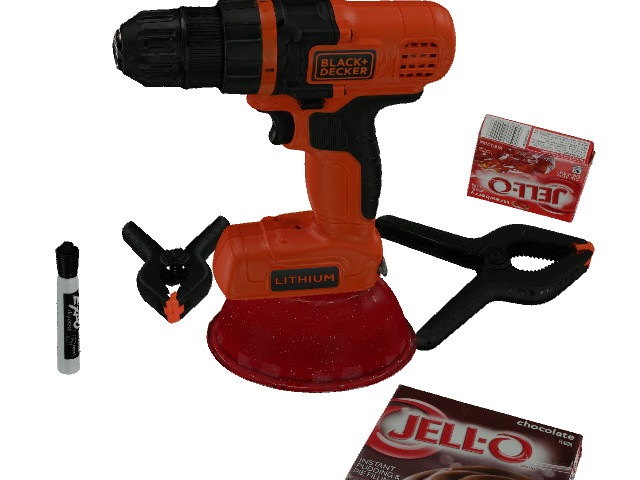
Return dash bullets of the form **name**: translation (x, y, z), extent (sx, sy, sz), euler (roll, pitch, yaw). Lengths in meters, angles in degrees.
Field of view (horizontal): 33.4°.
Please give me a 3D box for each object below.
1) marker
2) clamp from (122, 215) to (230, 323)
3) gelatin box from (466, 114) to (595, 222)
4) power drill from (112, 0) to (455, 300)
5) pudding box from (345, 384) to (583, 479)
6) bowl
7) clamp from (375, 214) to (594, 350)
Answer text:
- **marker**: translation (-0.210, 0.056, 0.886), extent (0.020, 0.121, 0.020), euler (5, 27, -3)
- **clamp**: translation (-0.147, 0.024, 1.148), extent (0.120, 0.039, 0.171), euler (-13, 38, -7)
- **gelatin box**: translation (0.165, -0.056, 0.846), extent (0.089, 0.030, 0.073), euler (17, -34, 11)
- **power drill**: translation (-0.023, -0.051, 0.612), extent (0.184, 0.188, 0.057), euler (-3, 41, -10)
- **pudding box**: translation (0.080, 0.130, 0.589), extent (0.114, 0.039, 0.090), euler (15, 33, 17)
- **bowl**: translation (-0.005, 0.050, 0.808), extent (0.162, 0.055, 0.162), euler (2, 24, -1)
- **clamp**: translation (0.163, 0.034, 1.023), extent (0.210, 0.164, 0.036), euler (-2, -43, -5)
